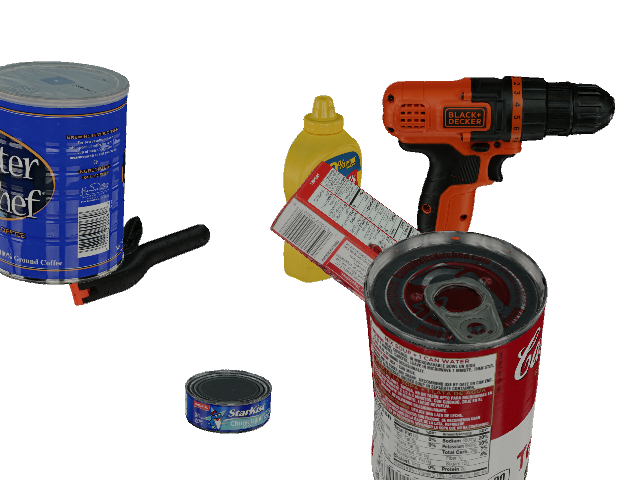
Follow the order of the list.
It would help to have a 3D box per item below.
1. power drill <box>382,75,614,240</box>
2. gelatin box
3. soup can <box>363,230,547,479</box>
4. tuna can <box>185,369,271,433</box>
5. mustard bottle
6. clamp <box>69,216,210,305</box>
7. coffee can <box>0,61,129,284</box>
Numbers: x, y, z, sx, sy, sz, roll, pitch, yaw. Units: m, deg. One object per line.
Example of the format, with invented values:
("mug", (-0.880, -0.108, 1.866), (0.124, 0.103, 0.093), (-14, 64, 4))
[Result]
("power drill", (0.144, -0.044, 0.885), (0.184, 0.188, 0.057), (2, 22, 8))
("gelatin box", (0.020, -0.002, 0.635), (0.089, 0.030, 0.073), (37, 25, -2))
("soup can", (0.052, 0.057, 0.425), (0.068, 0.102, 0.068), (-2, 36, 1))
("tuna can", (-0.091, 0.159, 1.053), (0.086, 0.034, 0.086), (3, 14, -1))
("mustard bottle", (0.003, -0.058, 1.120), (0.096, 0.192, 0.058), (-22, 31, -39))
("clamp", (-0.204, 0.019, 1.183), (0.120, 0.039, 0.171), (-4, 28, 30))
("coffee can", (-0.195, -0.052, 0.790), (0.103, 0.140, 0.103), (5, 22, -2))
